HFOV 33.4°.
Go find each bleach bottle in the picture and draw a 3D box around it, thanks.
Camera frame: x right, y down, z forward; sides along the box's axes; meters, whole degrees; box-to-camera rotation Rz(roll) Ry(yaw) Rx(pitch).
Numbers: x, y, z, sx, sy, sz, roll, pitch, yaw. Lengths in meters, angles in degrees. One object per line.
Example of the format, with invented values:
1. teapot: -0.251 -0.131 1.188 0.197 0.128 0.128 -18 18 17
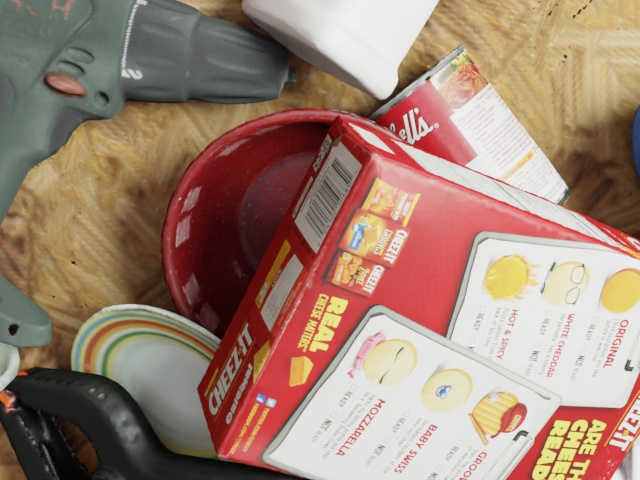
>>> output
1. bleach bottle: 0.064 -0.203 0.567 0.068 0.103 0.251 32 94 -43

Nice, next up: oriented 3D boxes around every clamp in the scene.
1. clamp: -0.099 0.132 0.580 0.210 0.036 0.165 43 118 20

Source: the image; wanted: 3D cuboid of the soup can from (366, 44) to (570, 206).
1. soup can: 0.082 -0.048 0.594 0.068 0.068 0.102 -38 94 2

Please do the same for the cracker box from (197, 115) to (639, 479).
1. cracker box: 0.069 0.051 0.538 0.213 0.072 0.164 19 108 -24

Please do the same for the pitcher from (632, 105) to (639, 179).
1. pitcher: 0.303 -0.050 0.566 0.243 0.149 0.145 -18 132 4

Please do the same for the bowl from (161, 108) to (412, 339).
1. bowl: -0.004 0.001 0.593 0.162 0.055 0.162 1 109 3
